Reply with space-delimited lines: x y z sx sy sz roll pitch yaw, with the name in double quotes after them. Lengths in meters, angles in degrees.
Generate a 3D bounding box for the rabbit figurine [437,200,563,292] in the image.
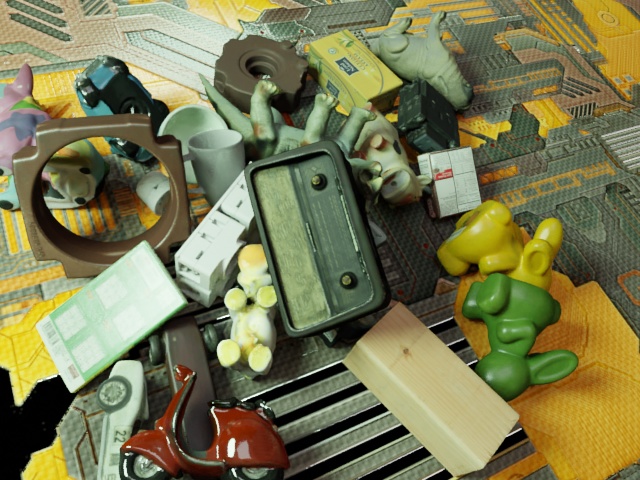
0.299 0.021 0.835 0.173 0.162 0.122 50 47 -2 "rabbit figurine"

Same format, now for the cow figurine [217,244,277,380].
-0.084 0.094 0.708 0.068 0.098 0.167 3 67 4 "cow figurine"

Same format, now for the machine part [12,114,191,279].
-0.279 -0.060 0.710 0.201 0.201 0.087 -9 26 -17 "machine part"

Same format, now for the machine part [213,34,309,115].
-0.108 -0.303 0.986 0.179 0.056 0.179 5 58 -8 "machine part"

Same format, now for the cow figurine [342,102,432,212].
0.113 -0.129 0.903 0.127 0.085 0.195 29 33 -36 "cow figurine"

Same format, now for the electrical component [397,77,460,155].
0.197 -0.211 0.970 0.115 0.058 0.134 28 51 -29 "electrical component"

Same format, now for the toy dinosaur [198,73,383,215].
-0.050 -0.141 0.850 0.405 0.192 0.131 20 9 30 "toy dinosaur"

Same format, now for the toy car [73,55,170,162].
-0.320 -0.200 0.840 0.103 0.161 0.109 2 53 42 "toy car"

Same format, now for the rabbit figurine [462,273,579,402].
0.273 0.154 0.773 0.159 0.121 0.170 21 75 -8 "rabbit figurine"

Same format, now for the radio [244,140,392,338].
-0.001 -0.002 0.679 0.131 0.073 0.229 -18 79 10 "radio"

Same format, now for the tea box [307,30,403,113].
0.062 -0.313 1.023 0.098 0.068 0.170 -32 71 -28 "tea box"

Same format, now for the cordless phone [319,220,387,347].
0.051 0.054 0.785 0.184 0.088 0.147 -32 70 -32 "cordless phone"

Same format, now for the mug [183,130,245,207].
-0.160 -0.099 0.809 0.109 0.107 0.081 -30 40 -34 "mug"

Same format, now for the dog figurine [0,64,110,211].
-0.414 -0.160 0.798 0.192 0.108 0.219 -4 57 -14 "dog figurine"

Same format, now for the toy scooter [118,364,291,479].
-0.121 0.209 0.597 0.184 0.075 0.135 10 56 -16 "toy scooter"

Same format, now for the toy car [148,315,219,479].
-0.156 0.193 0.666 0.089 0.053 0.202 -10 65 -24 "toy car"

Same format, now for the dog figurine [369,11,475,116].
0.198 -0.324 1.053 0.172 0.121 0.190 -15 77 16 "dog figurine"

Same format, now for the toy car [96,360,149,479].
-0.227 0.238 0.608 0.056 0.073 0.202 1 58 -12 "toy car"
